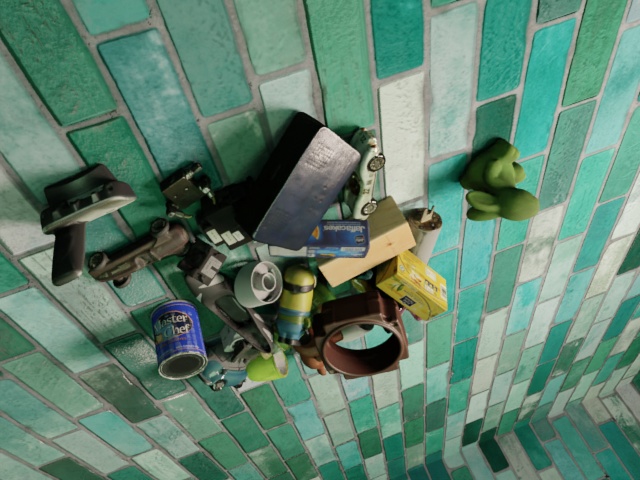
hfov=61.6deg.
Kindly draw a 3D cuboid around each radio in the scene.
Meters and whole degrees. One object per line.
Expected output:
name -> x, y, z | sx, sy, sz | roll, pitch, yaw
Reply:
radio -> -0.037, -0.096, 0.955 | 0.131, 0.073, 0.229 | 20, 108, -47

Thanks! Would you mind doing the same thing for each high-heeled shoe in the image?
high-heeled shoe -> -0.194, 0.163, 1.163 | 0.086, 0.145, 0.248 | -39, 140, 16

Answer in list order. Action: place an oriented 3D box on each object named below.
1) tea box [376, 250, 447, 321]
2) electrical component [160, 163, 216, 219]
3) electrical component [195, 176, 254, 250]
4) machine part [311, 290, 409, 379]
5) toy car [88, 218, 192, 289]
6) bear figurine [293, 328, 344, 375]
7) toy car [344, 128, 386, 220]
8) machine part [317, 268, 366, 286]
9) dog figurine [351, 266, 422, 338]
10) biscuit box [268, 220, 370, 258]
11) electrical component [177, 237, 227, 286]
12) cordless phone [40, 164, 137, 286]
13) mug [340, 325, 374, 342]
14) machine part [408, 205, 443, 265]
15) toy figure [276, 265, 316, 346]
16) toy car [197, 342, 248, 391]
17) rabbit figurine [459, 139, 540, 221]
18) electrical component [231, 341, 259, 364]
tea box -> 0.209, 0.097, 1.218 | 0.169, 0.098, 0.068 | 36, 129, -22
electrical component -> -0.233, -0.082, 0.945 | 0.102, 0.045, 0.078 | -29, 142, 7
electrical component -> -0.163, -0.045, 1.013 | 0.134, 0.058, 0.114 | -24, 139, 0
machine part -> 0.094, 0.223, 1.232 | 0.201, 0.087, 0.201 | -14, 124, 9
toy car -> -0.341, 0.032, 1.017 | 0.202, 0.053, 0.089 | -28, 144, 3
bear figurine -> -0.003, 0.271, 1.404 | 0.132, 0.120, 0.195 | -38, 150, -5
toy car -> 0.081, -0.121, 1.032 | 0.056, 0.074, 0.201 | -13, 140, -14
machine part -> 0.058, 0.073, 1.267 | 0.139, 0.039, 0.084 | -12, 146, -28
dog figurine -> 0.155, 0.134, 1.328 | 0.108, 0.192, 0.219 | -43, 116, -5
biscuit box -> -0.002, -0.003, 1.079 | 0.203, 0.063, 0.059 | 1, 156, -1
electrical component -> -0.226, 0.050, 1.066 | 0.075, 0.048, 0.119 | -56, 158, -13
cordless phone -> -0.363, -0.020, 0.842 | 0.147, 0.184, 0.088 | -23, 137, 0
mug -> 0.073, 0.229, 1.423 | 0.109, 0.081, 0.107 | 6, 142, -39
machine part -> 0.227, 0.011, 1.253 | 0.079, 0.079, 0.243 | -10, 138, -17
toy figure -> -0.053, 0.146, 1.200 | 0.082, 0.180, 0.089 | 12, 176, -10
toy car -> -0.236, 0.308, 1.346 | 0.161, 0.109, 0.103 | 22, 106, -52
rabbit figurine -> 0.376, -0.105, 1.120 | 0.159, 0.170, 0.121 | -26, 140, 1
electrical component -> -0.170, 0.265, 1.287 | 0.063, 0.021, 0.094 | 18, 125, -40
